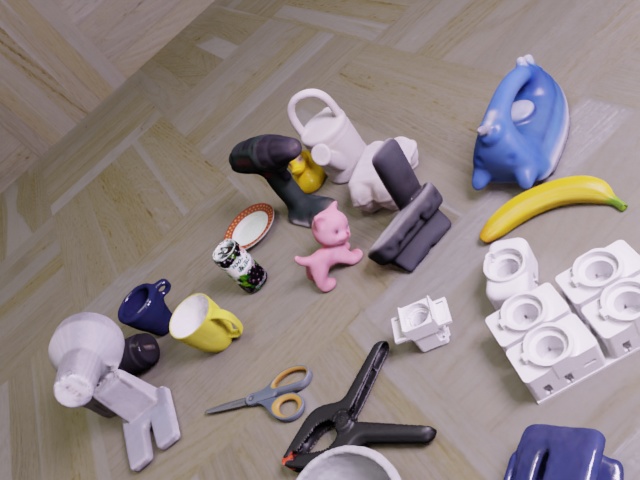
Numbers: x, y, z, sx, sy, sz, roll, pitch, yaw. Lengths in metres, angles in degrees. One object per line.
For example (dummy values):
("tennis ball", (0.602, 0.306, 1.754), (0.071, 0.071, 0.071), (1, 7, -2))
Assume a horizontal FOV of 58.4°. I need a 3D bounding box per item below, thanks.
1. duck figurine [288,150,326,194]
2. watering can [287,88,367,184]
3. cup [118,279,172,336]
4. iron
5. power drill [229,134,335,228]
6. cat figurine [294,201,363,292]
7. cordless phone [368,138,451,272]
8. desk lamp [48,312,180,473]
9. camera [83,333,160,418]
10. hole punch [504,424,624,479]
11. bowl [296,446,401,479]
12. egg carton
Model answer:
("duck figurine", (-0.037, -0.157, 1.183), (0.077, 0.086, 0.104), (-22, 41, 23))
("watering can", (0.014, -0.203, 1.096), (0.101, 0.195, 0.172), (-36, 37, 6))
("cup", (-0.323, 0.137, 1.129), (0.118, 0.095, 0.091), (-43, 37, -2))
("iron", (0.308, -0.201, 0.884), (0.118, 0.142, 0.258), (4, 56, 43))
("power drill", (-0.065, -0.117, 1.065), (0.228, 0.209, 0.076), (13, 62, 47))
("cat figurine", (0.009, 0.003, 0.958), (0.128, 0.118, 0.067), (-47, 38, -8))
("cordless phone", (0.107, -0.054, 0.874), (0.093, 0.186, 0.148), (21, 68, 49))
("desk lamp", (-0.349, 0.241, 0.950), (0.118, 0.214, 0.202), (-41, 37, 0))
("camera", (-0.380, 0.235, 1.076), (0.136, 0.101, 0.143), (-26, 40, 18))
("hole punch", (0.228, 0.238, 0.557), (0.100, 0.091, 0.109), (3, 55, 42))
("bowl", (0.038, 0.326, 0.646), (0.167, 0.075, 0.167), (-23, 41, 22))
("egg carton", (0.115, -0.119, 1.028), (0.107, 0.070, 0.150), (-4, 50, 38))
